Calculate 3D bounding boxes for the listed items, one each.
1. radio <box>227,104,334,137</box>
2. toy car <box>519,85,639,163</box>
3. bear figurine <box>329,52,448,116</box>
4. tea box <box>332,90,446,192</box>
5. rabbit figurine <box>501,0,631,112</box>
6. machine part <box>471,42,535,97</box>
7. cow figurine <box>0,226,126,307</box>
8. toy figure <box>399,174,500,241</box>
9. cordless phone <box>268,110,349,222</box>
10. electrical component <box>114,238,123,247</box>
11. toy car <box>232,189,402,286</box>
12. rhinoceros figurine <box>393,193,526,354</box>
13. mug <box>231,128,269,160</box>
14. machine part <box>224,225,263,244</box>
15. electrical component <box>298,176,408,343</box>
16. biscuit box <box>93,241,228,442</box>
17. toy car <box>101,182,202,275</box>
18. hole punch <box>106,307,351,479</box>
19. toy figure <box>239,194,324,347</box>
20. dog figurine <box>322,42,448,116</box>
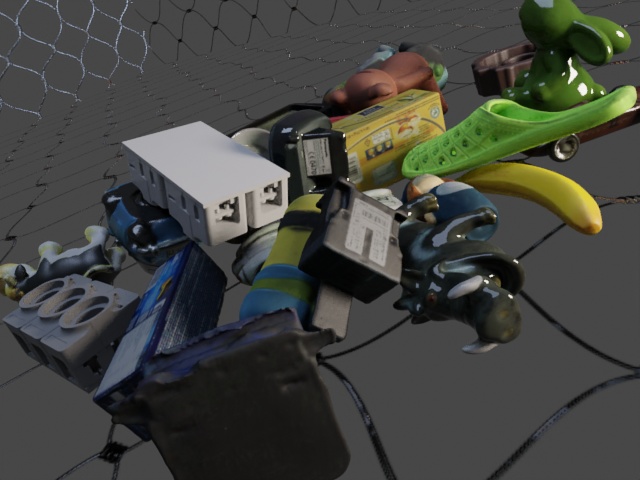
[{"bbox_3d":[-0.082,-0.164,0.927,0.229,0.073,0.131,-36,31,-30],"label":"radio"},{"bbox_3d":[0.342,-0.152,0.675,0.202,0.053,0.089,-19,30,-4],"label":"toy car"},{"bbox_3d":[0.111,-0.221,0.852,0.120,0.131,0.196,-2,32,35],"label":"bear figurine"},{"bbox_3d":[0.087,-0.131,0.738,0.170,0.098,0.068,-26,28,-20],"label":"tea box"},{"bbox_3d":[0.326,-0.252,0.739,0.159,0.170,0.121,11,39,45],"label":"rabbit figurine"},{"bbox_3d":[0.355,-0.302,0.945,0.179,0.056,0.179,-15,26,7],"label":"machine part"},{"bbox_3d":[-0.345,0.050,0.697,0.167,0.068,0.098,-20,32,-3],"label":"cow figurine"},{"bbox_3d":[0.134,-0.040,0.586,0.064,0.057,0.155,15,14,-24],"label":"toy figure"},{"bbox_3d":[-0.019,-0.099,0.689,0.089,0.146,0.184,-10,25,-4],"label":"cordless phone"},{"bbox_3d":[-0.259,-0.013,0.806,0.094,0.021,0.063,-30,30,-24],"label":"electrical component"},{"bbox_3d":[-0.001,-0.002,0.592,0.202,0.056,0.074,-19,27,-3],"label":"toy car"},{"bbox_3d":[0.104,0.023,0.463,0.112,0.073,0.190,-24,27,-15],"label":"rhinoceros figurine"},{"bbox_3d":[-0.088,-0.092,0.776,0.081,0.109,0.107,-50,-2,-24],"label":"mug"},{"bbox_3d":[-0.148,-0.049,0.750,0.079,0.079,0.243,-31,29,-24],"label":"machine part"},{"bbox_3d":[0.023,0.017,0.428,0.048,0.075,0.119,-45,21,48],"label":"electrical component"},{"bbox_3d":[-0.135,0.081,0.496,0.059,0.062,0.203,-34,23,16],"label":"biscuit box"},{"bbox_3d":[-0.201,-0.010,0.676,0.109,0.102,0.162,-20,41,-26],"label":"toy car"},{"bbox_3d":[-0.050,0.106,0.364,0.142,0.115,0.092,-19,19,-3],"label":"hole punch"},{"bbox_3d":[-0.018,0.038,0.475,0.082,0.089,0.180,22,50,5],"label":"toy figure"},{"bbox_3d":[0.109,-0.274,0.991,0.192,0.108,0.219,12,43,40],"label":"dog figurine"}]
